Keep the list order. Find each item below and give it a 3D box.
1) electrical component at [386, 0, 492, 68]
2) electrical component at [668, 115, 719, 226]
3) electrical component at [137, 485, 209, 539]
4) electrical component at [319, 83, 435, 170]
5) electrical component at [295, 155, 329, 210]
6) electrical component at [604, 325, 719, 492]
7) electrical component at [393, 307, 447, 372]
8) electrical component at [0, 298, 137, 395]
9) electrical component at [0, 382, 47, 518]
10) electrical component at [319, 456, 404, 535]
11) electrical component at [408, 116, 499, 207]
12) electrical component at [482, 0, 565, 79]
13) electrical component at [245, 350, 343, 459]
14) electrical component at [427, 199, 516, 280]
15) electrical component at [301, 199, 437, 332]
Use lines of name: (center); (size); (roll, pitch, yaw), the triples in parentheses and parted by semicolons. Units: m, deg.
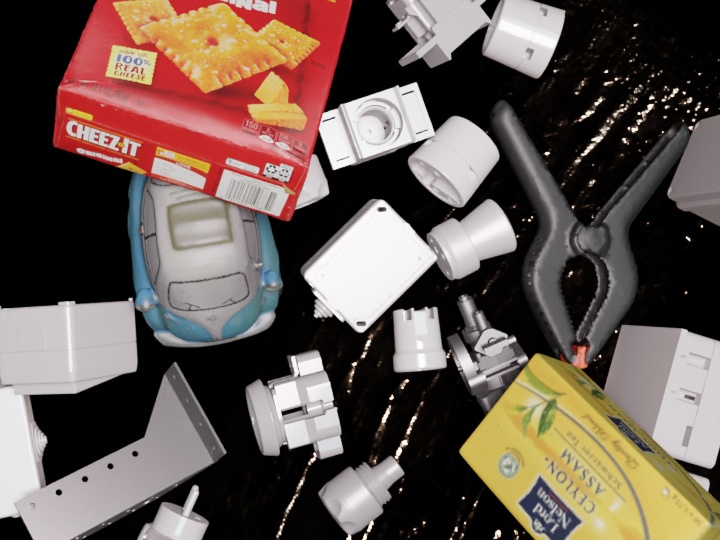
electrical component: (0.058, -0.196, 0.821); (0.081, 0.042, 0.063); (-42, 103, -12)
electrical component: (0.296, -0.078, 0.825); (0.057, 0.113, 0.078); (25, 85, -11)
electrical component: (-0.133, 0.191, 0.766); (0.044, 0.077, 0.079); (25, 84, -7)
electrical component: (0.009, -0.105, 0.804); (0.081, 0.064, 0.042); (-19, 92, -9)
electrical component: (-0.052, -0.077, 0.804); (0.043, 0.043, 0.062); (-22, 90, -9)
electrical component: (0.221, 0.140, 0.811); (0.060, 0.105, 0.186); (17, 86, -9)
electrical component: (0.044, 0.053, 0.818); (0.040, 0.040, 0.046); (-4, 83, -9)
electrical component: (-0.200, 0.052, 0.755); (0.062, 0.096, 0.061); (-4, 89, 21)
electrical component: (-0.273, 0.130, 0.759); (0.100, 0.048, 0.099); (-11, 90, -9)
electrical component: (0.004, 0.165, 0.806); (0.062, 0.043, 0.043); (-36, 94, -10)
electrical component: (0.073, -0.083, 0.819); (0.055, 0.055, 0.047); (42, 79, -6)
electrical component: (0.125, -0.182, 0.831); (0.047, 0.055, 0.055); (19, 85, -5)
electrical component: (-0.051, 0.104, 0.792); (0.057, 0.058, 0.078); (-14, 91, -12)
electrical component: (0.085, -0.023, 0.824); (0.055, 0.045, 0.045); (-27, 93, -8)
electrical component: (0.000, 0.000, 0.804); (0.096, 0.061, 0.061); (-45, 98, -2)
